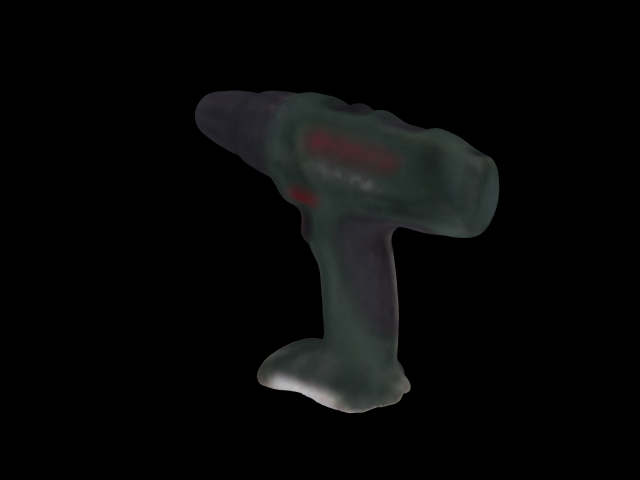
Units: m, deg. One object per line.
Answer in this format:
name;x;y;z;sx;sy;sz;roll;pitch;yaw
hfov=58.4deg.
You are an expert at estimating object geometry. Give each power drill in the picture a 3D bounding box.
power drill;0.004;0.001;0.400;0.228;0.208;0.076;7;15;31
